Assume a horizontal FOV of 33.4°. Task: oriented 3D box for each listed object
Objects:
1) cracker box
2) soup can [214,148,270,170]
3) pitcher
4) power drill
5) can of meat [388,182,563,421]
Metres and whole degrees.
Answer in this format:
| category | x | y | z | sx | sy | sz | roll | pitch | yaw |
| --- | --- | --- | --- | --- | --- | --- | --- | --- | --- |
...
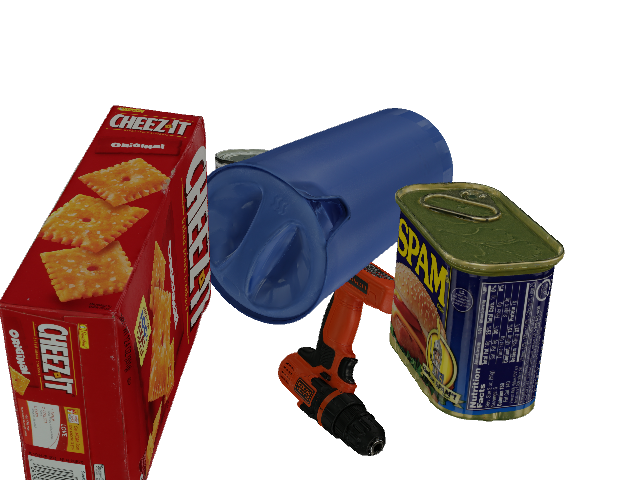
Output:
| category | x | y | z | sx | sy | sz | roll | pitch | yaw |
| --- | --- | --- | --- | --- | --- | --- | --- | --- | --- |
| cracker box | -0.122 | 0.039 | 0.663 | 0.072 | 0.164 | 0.213 | 7 | 36 | 5 |
| soup can | -0.078 | -0.041 | 1.128 | 0.068 | 0.102 | 0.068 | 1 | 17 | 0 |
| pitcher | 0.005 | -0.031 | 0.918 | 0.149 | 0.145 | 0.242 | 27 | 33 | 24 |
| power drill | 0.037 | 0.126 | 1.201 | 0.057 | 0.188 | 0.185 | 13 | 15 | -42 |
| can of meat | 0.071 | 0.028 | 0.521 | 0.057 | 0.084 | 0.102 | -4 | 24 | -14 |
